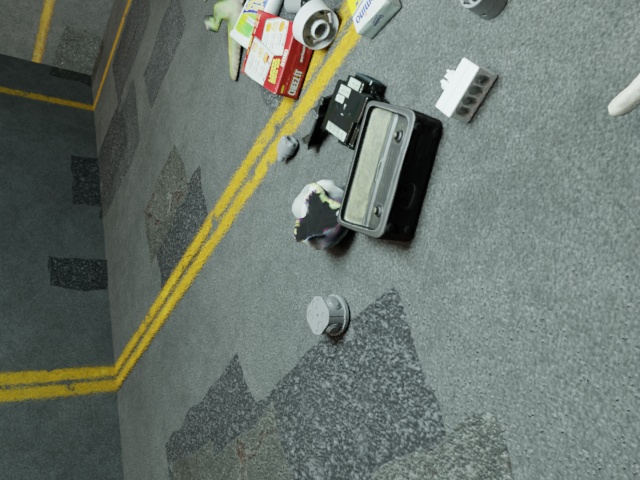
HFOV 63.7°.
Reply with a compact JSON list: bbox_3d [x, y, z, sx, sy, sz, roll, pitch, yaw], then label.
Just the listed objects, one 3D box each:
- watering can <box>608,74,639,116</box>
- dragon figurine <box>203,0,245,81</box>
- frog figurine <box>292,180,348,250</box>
[{"bbox_3d":[0.416,-0.274,0.478,0.343,0.104,0.228,-26,63,50],"label":"watering can"},{"bbox_3d":[-0.214,-0.676,1.428,0.241,0.123,0.410,-12,91,47],"label":"dragon figurine"},{"bbox_3d":[0.003,-0.052,1.040,0.160,0.123,0.137,-81,-10,-85],"label":"frog figurine"}]
